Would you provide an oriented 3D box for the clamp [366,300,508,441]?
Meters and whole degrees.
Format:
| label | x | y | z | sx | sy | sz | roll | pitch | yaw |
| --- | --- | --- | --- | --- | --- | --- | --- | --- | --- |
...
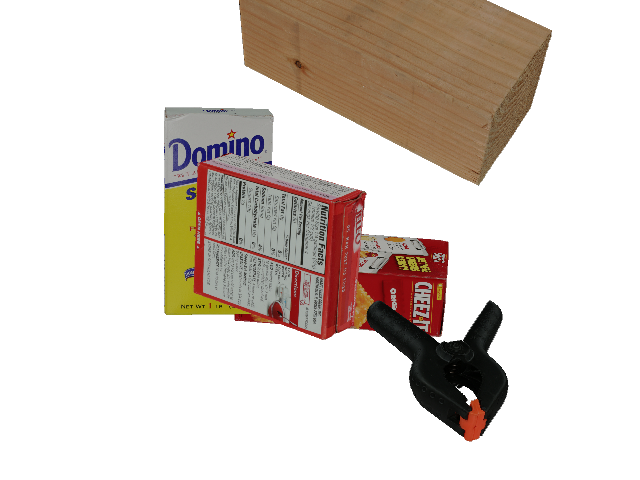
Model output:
| label | x | y | z | sx | sy | sz | roll | pitch | yaw |
| --- | --- | --- | --- | --- | --- | --- | --- | --- | --- |
| clamp | 0.117 | 0.099 | 0.886 | 0.120 | 0.039 | 0.171 | -9 | 35 | -12 |

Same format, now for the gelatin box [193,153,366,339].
| label | x | y | z | sx | sy | sz | roll | pitch | yaw |
| --- | --- | --- | --- | --- | --- | --- | --- | --- | --- |
| gelatin box | -0.022 | 0.002 | 0.540 | 0.089 | 0.073 | 0.030 | 17 | 24 | 31 |

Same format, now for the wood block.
| label | x | y | z | sx | sy | sz | roll | pitch | yaw |
| --- | --- | --- | --- | --- | --- | --- | --- | --- | --- |
| wood block | 0.051 | -0.140 | 0.782 | 0.206 | 0.090 | 0.091 | 29 | -26 | 16 |

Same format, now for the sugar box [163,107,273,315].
| label | x | y | z | sx | sy | sz | roll | pitch | yaw |
| --- | --- | --- | --- | --- | --- | --- | --- | --- | --- |
| sugar box | -0.089 | -0.025 | 0.923 | 0.093 | 0.176 | 0.048 | -1 | 16 | -9 |

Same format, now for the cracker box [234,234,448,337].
| label | x | y | z | sx | sy | sz | roll | pitch | yaw |
| --- | --- | --- | --- | --- | --- | --- | --- | --- | --- |
| cracker box | 0.028 | 0.043 | 1.144 | 0.214 | 0.072 | 0.164 | 5 | 14 | 7 |
